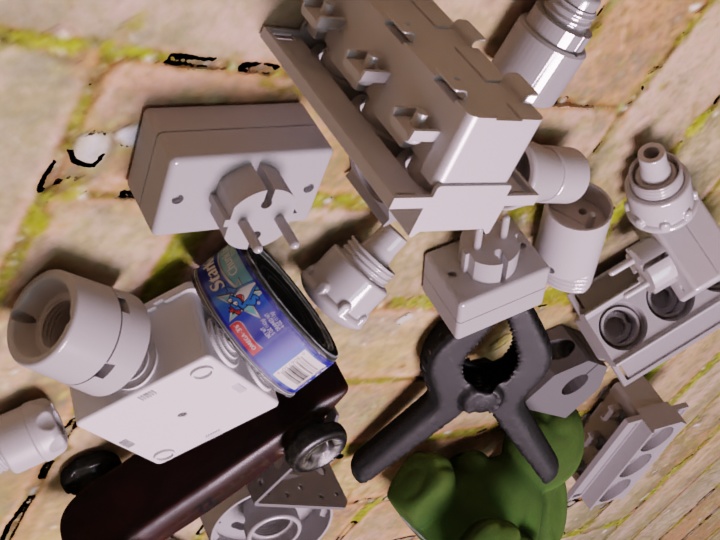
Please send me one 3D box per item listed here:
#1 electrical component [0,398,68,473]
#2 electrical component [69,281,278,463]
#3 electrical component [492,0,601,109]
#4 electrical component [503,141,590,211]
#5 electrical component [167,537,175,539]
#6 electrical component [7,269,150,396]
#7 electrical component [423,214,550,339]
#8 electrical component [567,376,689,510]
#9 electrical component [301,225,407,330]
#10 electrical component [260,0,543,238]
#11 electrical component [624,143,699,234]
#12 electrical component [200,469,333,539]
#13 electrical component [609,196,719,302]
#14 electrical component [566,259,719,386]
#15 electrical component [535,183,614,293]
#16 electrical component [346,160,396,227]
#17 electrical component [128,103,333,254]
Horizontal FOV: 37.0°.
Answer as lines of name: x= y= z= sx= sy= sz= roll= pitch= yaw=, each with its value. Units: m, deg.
electrical component: x=-0.195 y=0.097 z=0.593 sx=0.061 sy=0.035 sz=0.035 roll=-24 pitch=146 yaw=-8
electrical component: x=-0.103 y=0.061 z=0.595 sx=0.100 sy=0.048 sz=0.099 roll=-27 pitch=148 yaw=10
electrical component: x=0.099 y=-0.119 z=0.549 sx=0.040 sy=0.040 sz=0.078 roll=0 pitch=134 yaw=-40
electrical component: x=0.106 y=-0.057 z=0.636 sx=0.065 sy=0.044 sz=0.044 roll=-2 pitch=137 yaw=-44
electrical component: x=-0.159 y=0.235 z=0.781 sx=0.078 sy=0.057 sz=0.113 roll=-33 pitch=147 yaw=1
electrical component: x=-0.141 y=0.030 z=0.535 sx=0.055 sy=0.055 sz=0.047 roll=-42 pitch=142 yaw=14
electrical component: x=0.080 y=-0.006 z=0.674 sx=0.066 sy=0.047 sz=0.076 roll=-22 pitch=145 yaw=-16
electrical component: x=0.241 y=0.160 z=1.005 sx=0.079 sy=0.063 sz=0.121 roll=-8 pitch=140 yaw=-32
electrical component: x=0.000 y=0.000 z=0.621 sx=0.062 sy=0.048 sz=0.048 roll=-46 pitch=145 yaw=6
electrical component: x=0.020 y=-0.078 z=0.464 sx=0.079 sy=0.121 sz=0.063 roll=-4 pitch=135 yaw=-36
electrical component: x=0.195 y=-0.058 z=0.706 sx=0.048 sy=0.048 sz=0.062 roll=-32 pitch=140 yaw=-1
electrical component: x=-0.069 y=0.167 z=0.783 sx=0.099 sy=0.064 sz=0.099 roll=-12 pitch=132 yaw=-13
electrical component: x=0.212 y=-0.008 z=0.752 sx=0.077 sy=0.065 sz=0.047 roll=-30 pitch=168 yaw=-2
electrical component: x=0.225 y=0.021 z=0.807 sx=0.121 sy=0.078 sz=0.063 roll=-31 pitch=176 yaw=-2
electrical component: x=0.138 y=-0.016 z=0.712 sx=0.043 sy=0.043 sz=0.081 roll=-21 pitch=145 yaw=-17
electrical component: x=0.028 y=-0.063 z=0.563 sx=0.064 sy=0.042 sz=0.081 roll=-27 pitch=147 yaw=-15
electrical component: x=-0.053 y=-0.036 z=0.500 sx=0.083 sy=0.075 sz=0.047 roll=-8 pitch=139 yaw=-32
